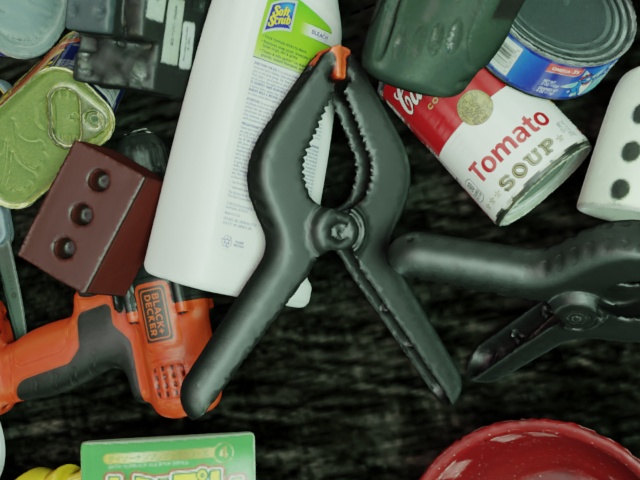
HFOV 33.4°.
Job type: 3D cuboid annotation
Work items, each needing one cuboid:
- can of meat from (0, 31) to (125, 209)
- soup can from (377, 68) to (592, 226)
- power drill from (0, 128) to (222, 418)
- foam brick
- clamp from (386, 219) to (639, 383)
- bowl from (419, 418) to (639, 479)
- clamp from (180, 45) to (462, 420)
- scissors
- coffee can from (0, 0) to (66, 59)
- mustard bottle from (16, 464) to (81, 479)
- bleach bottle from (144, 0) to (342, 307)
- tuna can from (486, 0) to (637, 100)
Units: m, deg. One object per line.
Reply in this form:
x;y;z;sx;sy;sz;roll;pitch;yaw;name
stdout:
-0.172;-0.080;0.681;0.102;0.084;0.057;-37;113;19;can of meat
0.089;-0.066;0.583;0.069;0.068;0.102;-45;75;18;soup can
-0.162;0.035;0.693;0.188;0.057;0.184;-13;84;18;power drill
-0.129;-0.012;0.630;0.053;0.051;0.078;28;92;18;foam brick
0.121;0.021;0.539;0.172;0.120;0.039;-21;46;33;clamp
0.127;0.173;0.575;0.162;0.055;0.162;0;89;27;bowl
-0.004;0.001;0.586;0.164;0.036;0.210;-7;95;-21;clamp
-0.243;-0.013;0.757;0.096;0.016;0.202;1;91;22;scissors
-0.252;-0.175;0.710;0.140;0.102;0.103;6;94;24;coffee can
-0.212;0.199;0.704;0.192;0.096;0.058;-32;77;21;mustard bottle
-0.027;-0.092;0.627;0.068;0.102;0.251;13;90;45;bleach bottle
0.119;-0.116;0.559;0.086;0.086;0.034;51;148;14;tuna can
